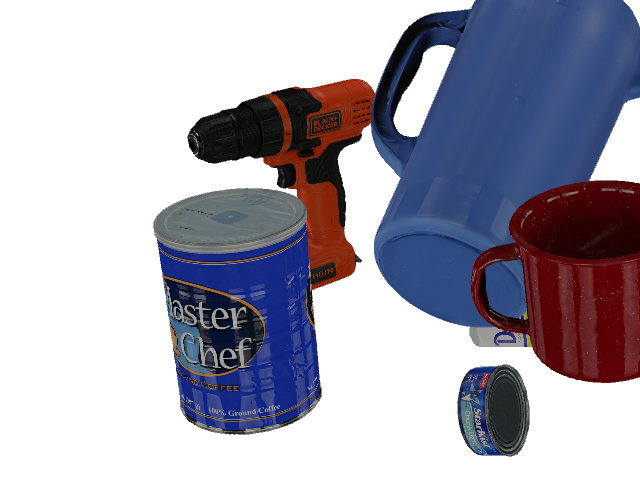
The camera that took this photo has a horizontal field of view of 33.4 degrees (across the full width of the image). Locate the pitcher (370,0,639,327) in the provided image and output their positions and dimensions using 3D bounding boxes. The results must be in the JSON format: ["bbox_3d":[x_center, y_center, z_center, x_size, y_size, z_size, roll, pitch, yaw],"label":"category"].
[{"bbox_3d":[0.118,-0.067,0.736,0.145,0.242,0.149,44,-35,-22],"label":"pitcher"}]

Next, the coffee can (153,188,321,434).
[{"bbox_3d":[-0.055,0.047,0.736,0.103,0.140,0.103,-4,22,1],"label":"coffee can"}]

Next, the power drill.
[{"bbox_3d":[-0.030,-0.042,0.946,0.184,0.188,0.057,-17,33,-30],"label":"power drill"}]

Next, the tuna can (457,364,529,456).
[{"bbox_3d":[0.164,0.162,1.014,0.034,0.086,0.085,-8,-5,36],"label":"tuna can"}]

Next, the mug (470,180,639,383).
[{"bbox_3d":[0.141,0.025,0.586,0.117,0.081,0.093,-6,28,8],"label":"mug"}]

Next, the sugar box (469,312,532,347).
[{"bbox_3d":[0.271,0.080,1.279,0.176,0.093,0.048,-1,18,-6],"label":"sugar box"}]
